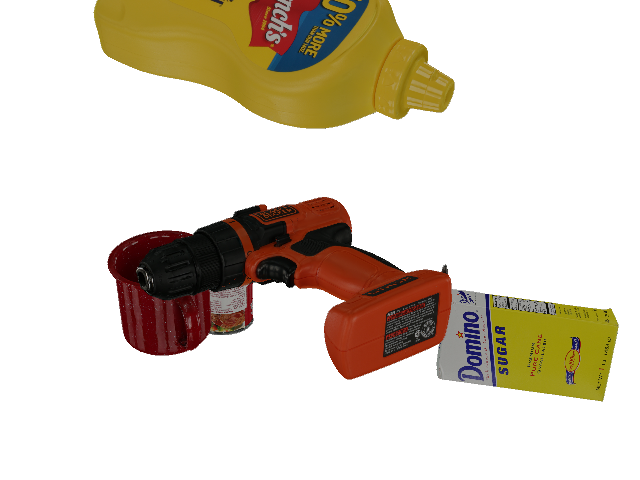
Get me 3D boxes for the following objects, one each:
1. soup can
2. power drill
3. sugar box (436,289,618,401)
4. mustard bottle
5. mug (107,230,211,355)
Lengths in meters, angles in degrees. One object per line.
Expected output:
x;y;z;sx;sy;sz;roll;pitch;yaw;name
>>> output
-0.107;0.042;1.157;0.068;0.102;0.068;1;25;-1;soup can
-0.014;0.029;0.765;0.184;0.057;0.188;-19;34;-34;power drill
0.214;0.110;1.121;0.176;0.093;0.048;6;21;3;sugar box
-0.019;-0.110;0.573;0.192;0.096;0.058;24;-32;16;mustard bottle
-0.134;0.054;0.952;0.093;0.081;0.117;-18;36;-27;mug
